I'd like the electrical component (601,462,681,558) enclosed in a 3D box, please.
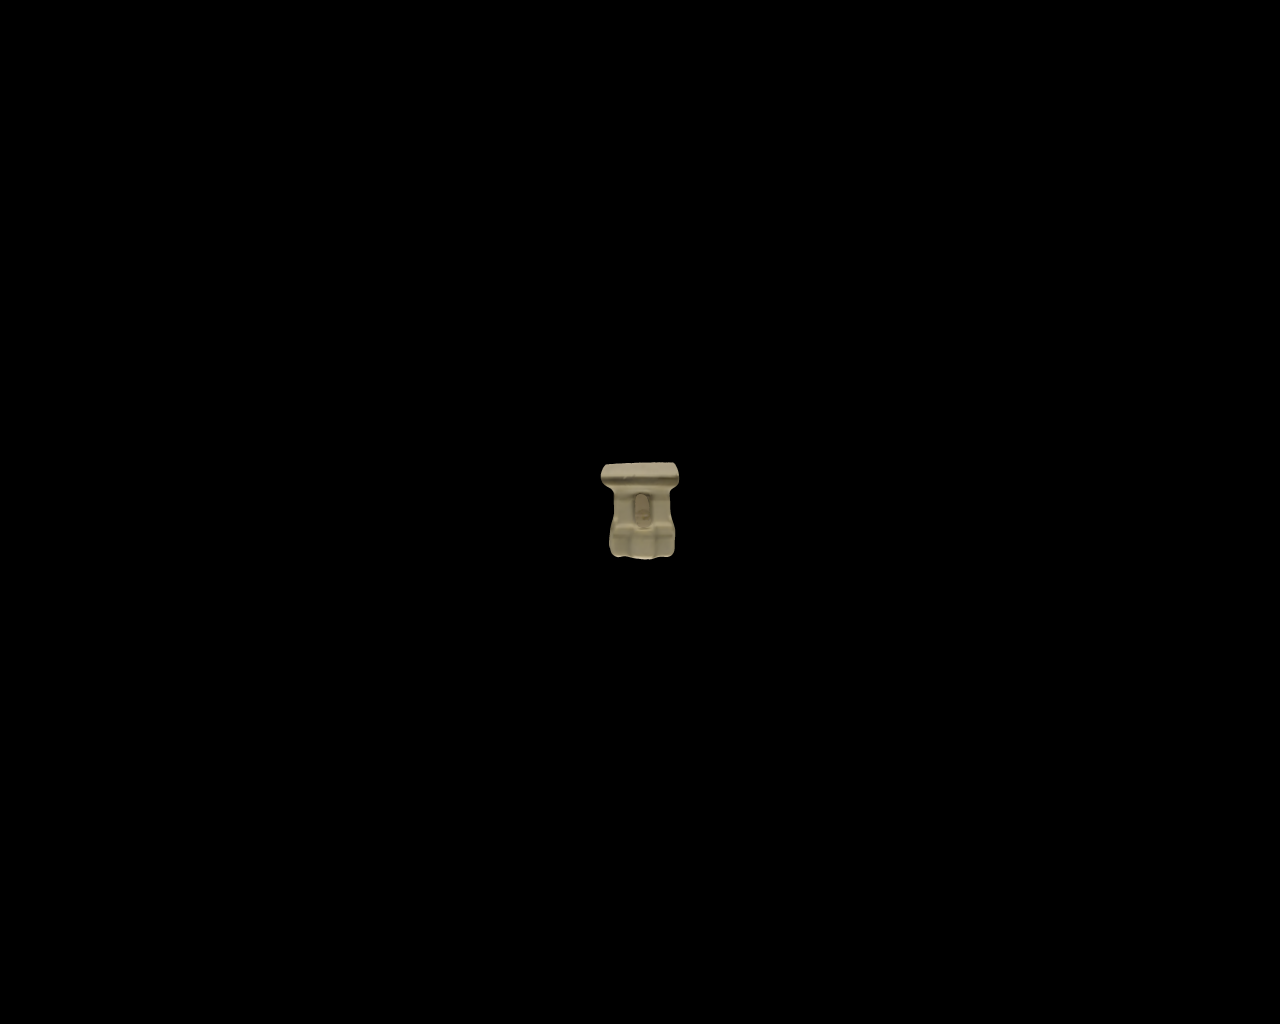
[{"bbox_3d":[0.001,-0.003,0.650,0.048,0.055,0.066,0,2,-4],"label":"electrical component"}]
